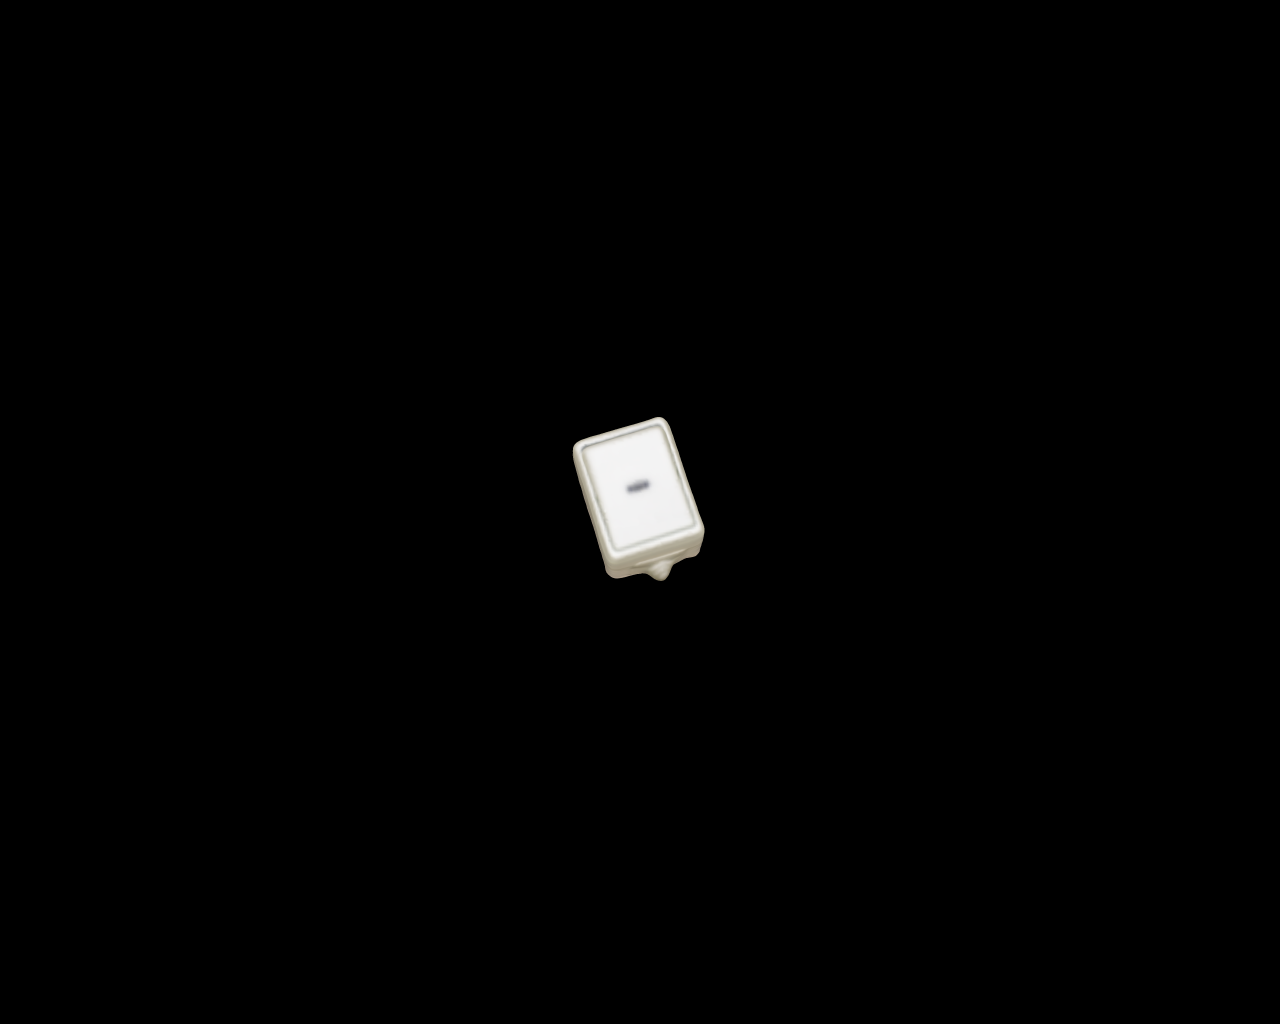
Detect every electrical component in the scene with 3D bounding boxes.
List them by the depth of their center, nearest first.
[{"bbox_3d":[0.001,-0.003,0.650,0.062,0.096,0.061,-17,-15,-5],"label":"electrical component"}]
